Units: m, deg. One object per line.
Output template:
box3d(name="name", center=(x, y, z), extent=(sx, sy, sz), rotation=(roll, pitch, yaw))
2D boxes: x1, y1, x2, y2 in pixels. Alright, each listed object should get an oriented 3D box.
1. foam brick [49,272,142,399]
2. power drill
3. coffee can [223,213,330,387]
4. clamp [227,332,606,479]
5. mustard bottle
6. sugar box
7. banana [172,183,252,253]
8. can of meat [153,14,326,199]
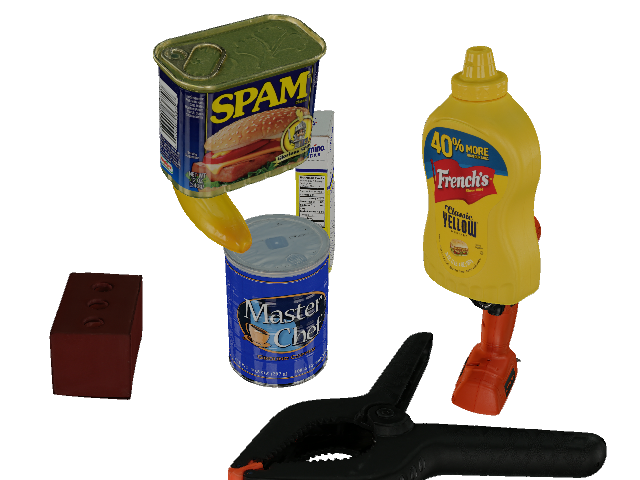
box3d(name="foam brick", center=(-0.150, 0.064, 0.724), extent=(0.053, 0.051, 0.078), rotation=(3, 29, -5))
box3d(name="power drill", center=(0.177, 0.079, 1.079), extent=(0.057, 0.188, 0.184), rotation=(15, 27, 17))
box3d(name="coffee can", center=(-0.042, 0.059, 1.057), extent=(0.103, 0.140, 0.103), rotation=(0, 33, 0))
box3d(name="clamp", center=(0.035, 0.109, 0.620), extent=(0.209, 0.036, 0.165), rotation=(-9, 24, -26))
box3d(name="mustard bottle", center=(0.121, -0.051, 0.806), extent=(0.058, 0.192, 0.096), rotation=(-24, 32, -36))
box3d(name="sugar box", center=(-0.007, -0.056, 1.258), extent=(0.048, 0.176, 0.093), rotation=(-1, 24, 5))
box3d(name="banana", center=(-0.090, -0.054, 0.881), extent=(0.069, 0.037, 0.198), rotation=(5, 32, -7))
box3d(name="can of meat", center=(-0.050, -0.082, 0.655), extent=(0.101, 0.084, 0.057), rotation=(-21, 47, -29))
